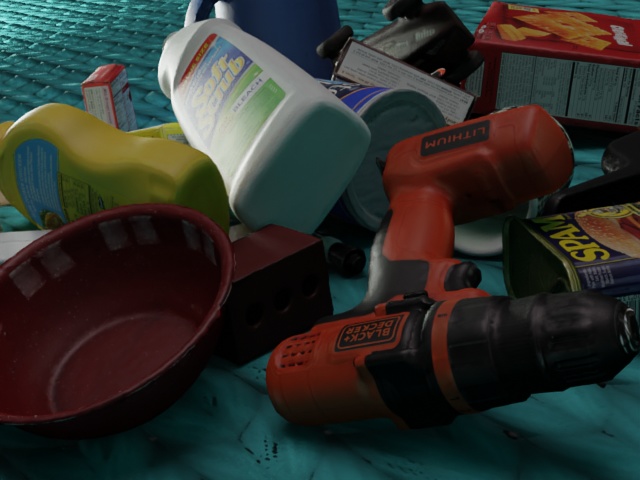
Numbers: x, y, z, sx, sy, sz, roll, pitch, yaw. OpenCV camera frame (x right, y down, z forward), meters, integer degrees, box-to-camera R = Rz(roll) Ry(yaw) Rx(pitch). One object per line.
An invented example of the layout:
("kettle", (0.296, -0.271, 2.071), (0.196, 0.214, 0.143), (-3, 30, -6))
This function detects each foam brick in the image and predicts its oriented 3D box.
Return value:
("foam brick", (-0.038, 0.031, 0.632), (0.078, 0.053, 0.051), (-27, 28, -37))

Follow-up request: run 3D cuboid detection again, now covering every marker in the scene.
("marker", (-0.005, 0.001, 0.743), (0.020, 0.020, 0.121), (-19, 23, -26))

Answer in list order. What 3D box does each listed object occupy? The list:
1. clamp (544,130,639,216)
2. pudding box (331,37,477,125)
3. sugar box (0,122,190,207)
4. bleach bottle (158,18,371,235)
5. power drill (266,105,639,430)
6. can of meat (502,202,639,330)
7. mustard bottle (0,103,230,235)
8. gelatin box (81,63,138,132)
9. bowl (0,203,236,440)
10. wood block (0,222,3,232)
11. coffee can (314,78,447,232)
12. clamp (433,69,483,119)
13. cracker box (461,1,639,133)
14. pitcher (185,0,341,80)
("clamp", (0.232, -0.041, 0.732), (0.164, 0.036, 0.210), (4, 22, 6))
("pudding box", (0.063, -0.111, 0.864), (0.113, 0.039, 0.090), (23, -13, 0))
("sugar box", (-0.169, -0.059, 0.862), (0.176, 0.048, 0.093), (-10, 0, 28))
("bleach bottle", (-0.063, -0.095, 0.762), (0.068, 0.102, 0.251), (31, 8, -37))
("power drill", (0.075, 0.010, 0.533), (0.185, 0.057, 0.187), (-12, 34, 32))
("can of meat", (0.158, 0.019, 0.588), (0.084, 0.057, 0.102), (-8, 22, -8))
("mustard bottle", (-0.149, -0.036, 0.679), (0.192, 0.096, 0.058), (21, 45, 26))
("gelatin box", (-0.199, -0.117, 1.017), (0.030, 0.089, 0.073), (-6, 21, 4))
("bowl", (-0.113, 0.051, 0.567), (0.162, 0.055, 0.162), (-13, 38, 10))
("wood block", (-0.357, -0.035, 0.867), (0.206, 0.090, 0.090), (12, 29, 41))
("coffee can", (0.012, -0.068, 0.796), (0.102, 0.103, 0.141), (-23, 25, -33))
("clamp", (0.126, -0.120, 0.981), (0.120, 0.039, 0.171), (4, 30, 13))
("cracker box", (0.241, -0.153, 0.931), (0.214, 0.072, 0.164), (9, 25, 14))
("pitcher", (-0.052, -0.227, 1.036), (0.145, 0.243, 0.149), (-2, 29, 11))
